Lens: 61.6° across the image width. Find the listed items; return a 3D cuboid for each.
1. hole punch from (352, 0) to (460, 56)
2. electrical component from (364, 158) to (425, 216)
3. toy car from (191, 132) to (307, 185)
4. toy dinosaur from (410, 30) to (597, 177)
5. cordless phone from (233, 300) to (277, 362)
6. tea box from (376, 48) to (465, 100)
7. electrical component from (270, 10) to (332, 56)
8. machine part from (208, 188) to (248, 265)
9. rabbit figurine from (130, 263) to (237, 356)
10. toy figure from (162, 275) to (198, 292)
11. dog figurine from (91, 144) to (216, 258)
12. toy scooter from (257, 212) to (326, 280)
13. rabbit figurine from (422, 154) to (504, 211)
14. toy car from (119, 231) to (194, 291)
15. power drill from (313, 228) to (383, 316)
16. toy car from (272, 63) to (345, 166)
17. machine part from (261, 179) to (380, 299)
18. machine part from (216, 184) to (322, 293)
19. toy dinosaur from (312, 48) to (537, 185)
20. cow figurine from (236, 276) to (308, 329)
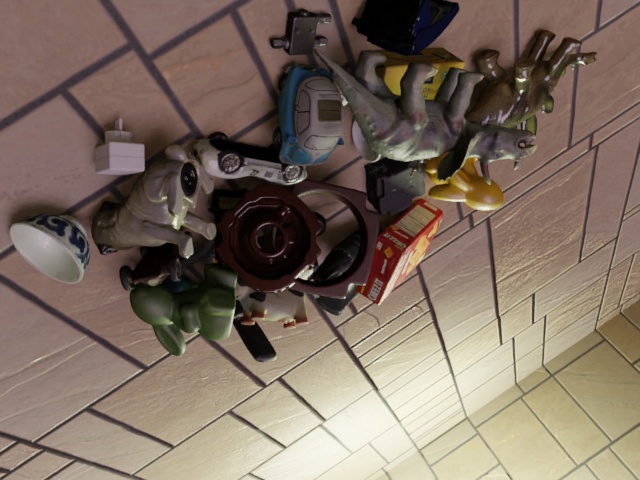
[{"bbox_3d":[0.131,-0.336,0.808,0.092,0.142,0.115,13,110,-48],"label":"hole punch"},{"bbox_3d":[0.157,-0.114,1.112,0.115,0.058,0.134,-26,141,-8],"label":"electrical component"},{"bbox_3d":[-0.111,-0.129,0.884,0.201,0.074,0.056,4,124,-38],"label":"toy car"},{"bbox_3d":[0.361,-0.265,1.039,0.471,0.105,0.198,-25,133,-17],"label":"toy dinosaur"},{"bbox_3d":[-0.110,0.174,1.113,0.146,0.184,0.088,1,125,-37],"label":"cordless phone"},{"bbox_3d":[0.156,-0.274,0.935,0.170,0.068,0.098,-13,136,-25],"label":"tea box"},{"bbox_3d":[-0.028,-0.309,0.799,0.094,0.021,0.063,-13,137,-25],"label":"electrical component"},{"bbox_3d":[-0.164,-0.022,0.956,0.084,0.039,0.138,-8,108,-43],"label":"machine part"},{"bbox_3d":[-0.236,0.112,0.918,0.170,0.121,0.159,9,130,-13],"label":"rabbit figurine"},{"bbox_3d":[-0.265,0.112,1.018,0.089,0.082,0.180,-47,142,9],"label":"toy figure"},{"bbox_3d":[-0.269,-0.058,0.804,0.121,0.191,0.172,-32,125,-70],"label":"dog figurine"},{"bbox_3d":[-0.065,0.024,1.080,0.135,0.075,0.183,-10,135,-23],"label":"toy scooter"},{"bbox_3d":[0.304,-0.128,1.113,0.162,0.173,0.121,-5,137,-39],"label":"rabbit figurine"},{"bbox_3d":[-0.256,0.035,0.863,0.089,0.202,0.053,-9,108,-4],"label":"toy car"},{"bbox_3d":[0.046,0.074,1.167,0.232,0.086,0.207,-43,153,-36],"label":"power drill"},{"bbox_3d":[-0.007,-0.194,0.839,0.109,0.103,0.161,-4,104,-32],"label":"toy car"},{"bbox_3d":[-0.002,-0.003,0.985,0.201,0.087,0.201,11,91,-4],"label":"machine part"},{"bbox_3d":[-0.086,-0.003,0.903,0.179,0.179,0.056,-30,-174,-7],"label":"machine part"},{"bbox_3d":[0.150,-0.186,0.855,0.405,0.131,0.192,1,111,-24],"label":"toy dinosaur"},{"bbox_3d":[-0.119,0.100,1.046,0.195,0.127,0.085,13,151,-28],"label":"cow figurine"}]
